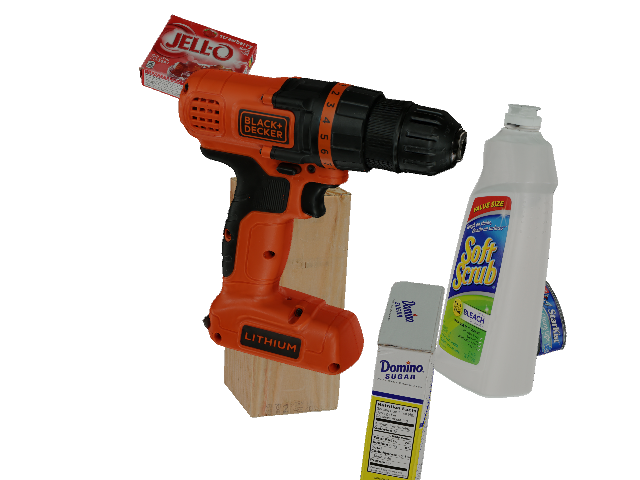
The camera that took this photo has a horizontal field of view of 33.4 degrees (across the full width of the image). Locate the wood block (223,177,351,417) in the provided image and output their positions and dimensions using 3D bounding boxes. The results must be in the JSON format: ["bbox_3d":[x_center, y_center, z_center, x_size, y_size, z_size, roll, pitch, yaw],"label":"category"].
[{"bbox_3d":[-0.033,0.049,0.996,0.090,0.206,0.091,-2,15,-21],"label":"wood block"}]

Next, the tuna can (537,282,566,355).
[{"bbox_3d":[0.245,0.087,1.210,0.033,0.086,0.086,-15,2,-7],"label":"tuna can"}]

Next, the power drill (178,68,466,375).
[{"bbox_3d":[-0.004,-0.011,0.682,0.185,0.188,0.057,13,24,21],"label":"power drill"}]

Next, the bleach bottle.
[{"bbox_3d":[0.158,0.005,0.942,0.068,0.251,0.103,-1,14,-27],"label":"bleach bottle"}]

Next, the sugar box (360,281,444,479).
[{"bbox_3d":[0.059,0.128,0.799,0.048,0.176,0.093,7,28,9],"label":"sugar box"}]

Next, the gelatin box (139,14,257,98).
[{"bbox_3d":[-0.114,-0.165,0.995,0.089,0.073,0.030,21,-31,4],"label":"gelatin box"}]
